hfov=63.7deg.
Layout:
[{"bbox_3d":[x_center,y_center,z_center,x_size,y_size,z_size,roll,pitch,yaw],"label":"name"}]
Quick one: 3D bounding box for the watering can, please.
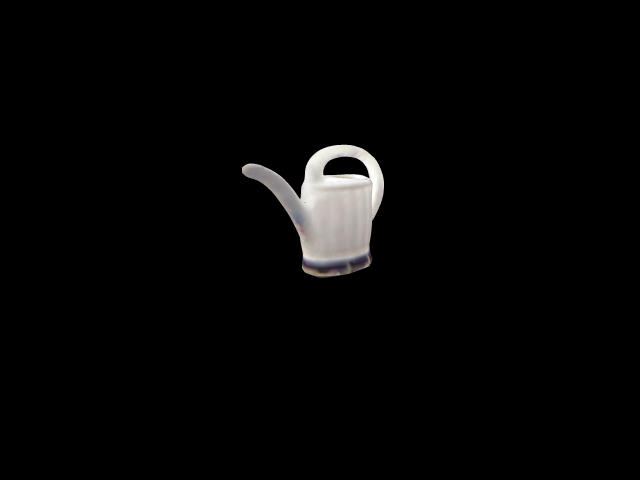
[{"bbox_3d":[0.003,-0.043,0.850,0.104,0.222,0.350,8,15,39],"label":"watering can"}]
